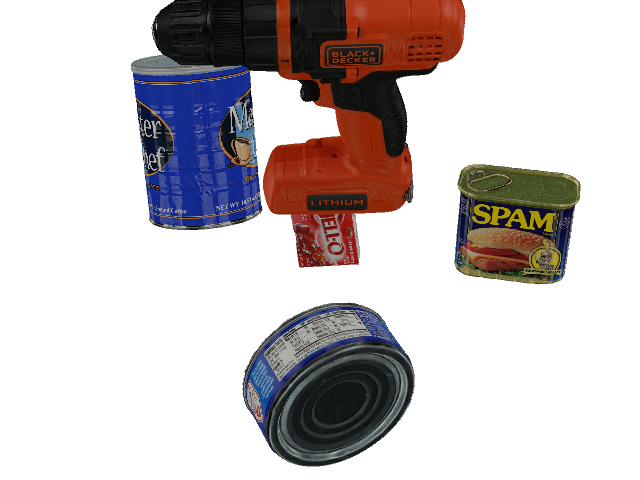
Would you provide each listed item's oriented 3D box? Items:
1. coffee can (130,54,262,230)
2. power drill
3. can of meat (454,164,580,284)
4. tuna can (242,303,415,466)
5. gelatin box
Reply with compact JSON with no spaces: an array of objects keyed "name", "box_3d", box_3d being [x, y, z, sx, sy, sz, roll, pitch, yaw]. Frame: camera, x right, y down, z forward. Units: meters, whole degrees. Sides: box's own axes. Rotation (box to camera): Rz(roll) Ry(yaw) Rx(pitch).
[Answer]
[{"name":"coffee can","box_3d":[-0.108,-0.090,0.938,0.103,0.140,0.103,-4,17,1]},{"name":"power drill","box_3d":[-0.006,-0.089,0.687,0.184,0.057,0.188,0,-32,1]},{"name":"can of meat","box_3d":[0.167,-0.013,0.923,0.102,0.084,0.057,7,32,11]},{"name":"tuna can","box_3d":[0.005,0.076,0.553,0.086,0.086,0.034,0,34,-29]},{"name":"gelatin box","box_3d":[0.006,-0.013,1.264,0.073,0.089,0.030,-3,29,9]}]
